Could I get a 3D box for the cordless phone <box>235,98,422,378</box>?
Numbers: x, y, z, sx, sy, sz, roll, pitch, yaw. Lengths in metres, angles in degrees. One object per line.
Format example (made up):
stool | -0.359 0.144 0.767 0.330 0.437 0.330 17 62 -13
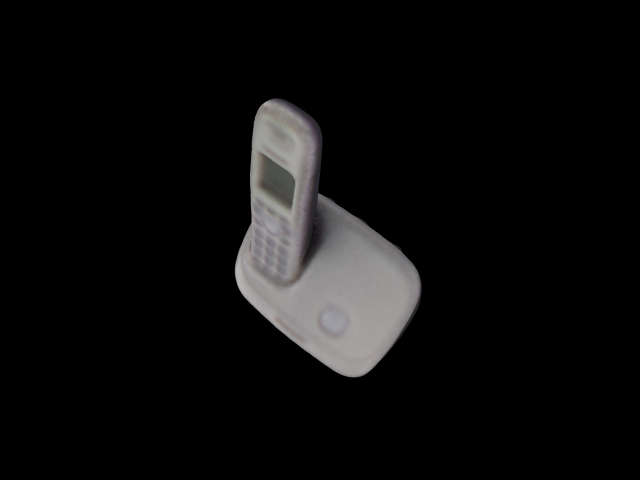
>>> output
cordless phone | 0.004 0.001 0.400 0.147 0.185 0.094 33 62 21
